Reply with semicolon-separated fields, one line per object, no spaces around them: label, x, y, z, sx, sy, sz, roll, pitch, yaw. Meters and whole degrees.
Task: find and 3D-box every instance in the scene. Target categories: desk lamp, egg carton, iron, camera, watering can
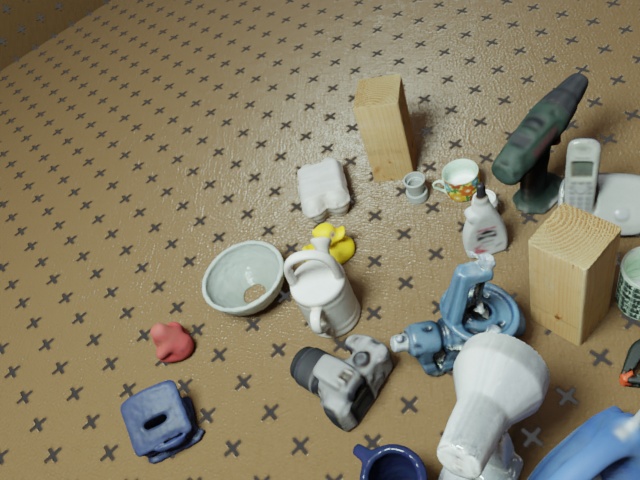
desk lamp;0.214;0.253;0.745;0.117;0.214;0.203;15;58;30
egg carton;0.007;-0.110;1.227;0.107;0.070;0.150;-17;48;6
iron;0.318;0.304;0.712;0.258;0.142;0.118;-35;48;-10
camera;0.026;0.209;0.929;0.136;0.101;0.143;22;62;34
watering can;-0.002;0.074;0.991;0.101;0.194;0.172;-24;47;1

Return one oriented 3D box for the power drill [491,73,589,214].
power drill;0.397;-0.156;1.024;0.230;0.209;0.075;-43;50;-17

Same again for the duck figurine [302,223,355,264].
duck figurine;0.010;0.004;1.118;0.104;0.086;0.077;-16;48;7

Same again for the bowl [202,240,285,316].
bowl;-0.138;0.086;1.113;0.167;0.075;0.167;-10;49;12

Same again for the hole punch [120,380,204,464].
hole punch;-0.267;0.306;0.964;0.108;0.091;0.101;-27;47;-3

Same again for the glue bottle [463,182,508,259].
glue bottle;0.282;-0.037;0.991;0.078;0.173;0.037;-19;47;4

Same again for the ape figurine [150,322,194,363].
ape figurine;-0.284;0.185;1.072;0.075;0.092;0.078;16;59;31

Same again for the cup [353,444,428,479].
cup;0.098;0.337;0.798;0.117;0.095;0.092;29;66;36

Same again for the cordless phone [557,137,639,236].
cordless phone;0.477;-0.093;0.957;0.147;0.185;0.094;1;52;22

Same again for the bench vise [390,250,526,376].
bench vise;0.209;0.119;0.856;0.207;0.220;0.121;-34;48;-9
